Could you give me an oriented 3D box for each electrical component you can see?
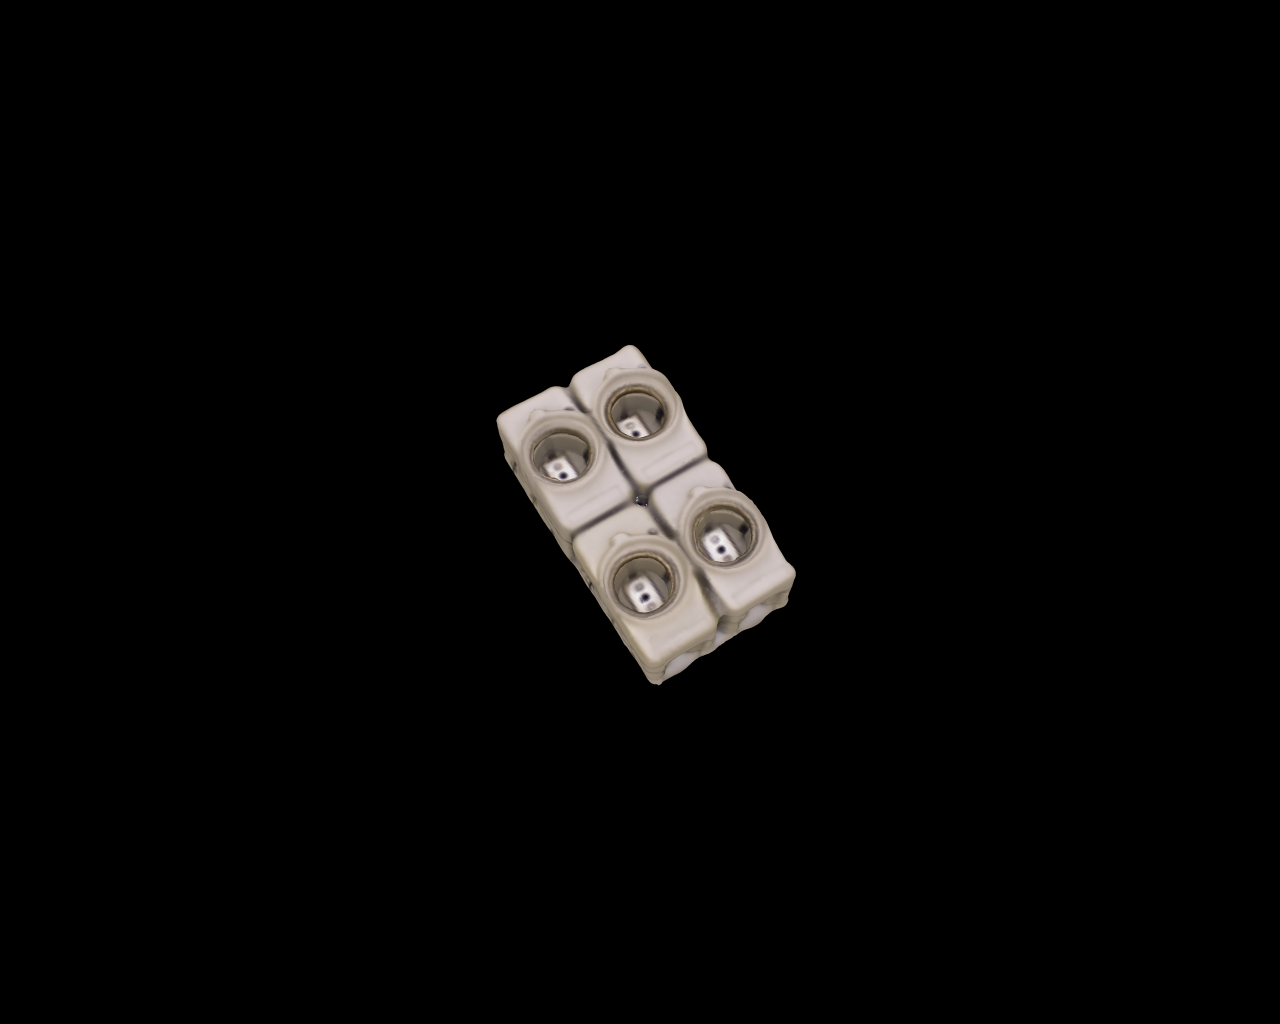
[{"bbox_3d":[0.001,-0.003,0.650,0.105,0.186,0.060,-30,-20,-12],"label":"electrical component"}]
